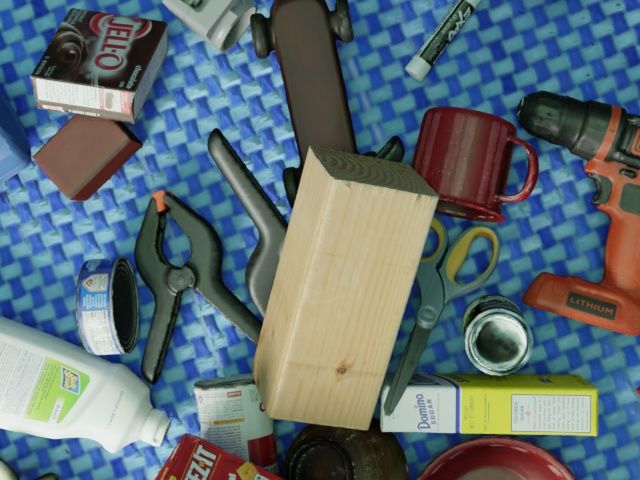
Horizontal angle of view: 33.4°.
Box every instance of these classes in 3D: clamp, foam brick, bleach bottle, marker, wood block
[{"bbox_3d":[-0.006,0.001,0.919,0.164,0.036,0.210,-4,109,0],"label":"clamp"},{"bbox_3d":[-0.206,-0.079,0.950,0.078,0.053,0.051,-44,88,2],"label":"foam brick"},{"bbox_3d":[-0.256,0.134,0.950,0.251,0.068,0.102,21,92,1],"label":"bleach bottle"},{"bbox_3d":[0.119,-0.195,0.945,0.020,0.020,0.121,37,92,3],"label":"marker"},{"bbox_3d":[-0.128,0.043,0.953,0.120,0.039,0.171,-24,85,-2],"label":"clamp"},{"bbox_3d":[0.016,0.039,0.867,0.090,0.090,0.206,10,109,-16],"label":"wood block"}]

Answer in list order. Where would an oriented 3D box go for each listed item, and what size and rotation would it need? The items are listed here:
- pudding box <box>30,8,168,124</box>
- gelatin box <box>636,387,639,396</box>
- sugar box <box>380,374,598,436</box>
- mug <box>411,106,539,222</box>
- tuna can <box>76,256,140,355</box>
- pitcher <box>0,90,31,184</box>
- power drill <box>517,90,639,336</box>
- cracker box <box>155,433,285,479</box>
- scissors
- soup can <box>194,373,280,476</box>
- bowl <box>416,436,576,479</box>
[{"bbox_3d":[-0.188,-0.153,0.924,0.090,0.039,0.113,8,46,4],"label":"pudding box"},{"bbox_3d":[0.333,0.137,0.927,0.089,0.030,0.073,-35,87,3],"label":"gelatin box"},{"bbox_3d":[0.139,0.138,0.908,0.176,0.093,0.048,3,90,3],"label":"sugar box"},{"bbox_3d":[0.130,-0.063,0.904,0.117,0.093,0.081,9,85,38],"label":"mug"},{"bbox_3d":[-0.185,0.058,0.932,0.034,0.086,0.086,-4,90,5],"label":"tuna can"},{"bbox_3d":[-0.375,-0.045,0.933,0.243,0.149,0.145,-30,73,0],"label":"pitcher"},{"bbox_3d":[0.238,-0.023,0.919,0.184,0.057,0.187,18,91,3],"label":"power drill"},{"bbox_3d":[-0.048,0.262,0.874,0.213,0.164,0.072,27,49,-5],"label":"cracker box"},{"bbox_3d":[0.079,0.050,0.906,0.096,0.016,0.201,35,62,17],"label":"scissors"},{"bbox_3d":[-0.073,0.172,0.935,0.068,0.068,0.102,-6,89,4],"label":"soup can"},{"bbox_3d":[0.151,0.246,0.926,0.162,0.055,0.162,0,90,4],"label":"bowl"}]
